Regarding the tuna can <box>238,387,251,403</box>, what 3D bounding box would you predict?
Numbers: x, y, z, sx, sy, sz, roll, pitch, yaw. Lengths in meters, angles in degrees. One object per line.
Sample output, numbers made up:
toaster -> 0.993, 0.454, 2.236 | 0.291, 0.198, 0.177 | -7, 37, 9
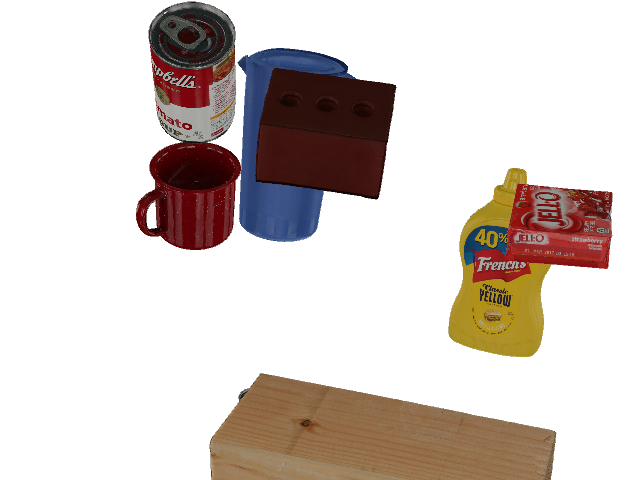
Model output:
tuna can -> -0.046, 0.184, 1.136 | 0.086, 0.034, 0.086 | 4, 12, -1

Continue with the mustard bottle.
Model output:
mustard bottle -> 0.190, 0.020, 1.100 | 0.096, 0.192, 0.058 | 12, 18, 21

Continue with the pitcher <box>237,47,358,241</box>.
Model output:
pitcher -> -0.034, -0.124, 1.409 | 0.144, 0.243, 0.149 | -2, 24, -22

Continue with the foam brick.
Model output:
foam brick -> 0.003, -0.065, 0.648 | 0.078, 0.053, 0.051 | 8, -39, 3

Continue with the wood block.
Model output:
wood block -> 0.041, 0.163, 0.699 | 0.206, 0.090, 0.090 | 9, 27, 18

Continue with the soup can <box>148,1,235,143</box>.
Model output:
soup can -> -0.103, -0.135, 0.872 | 0.068, 0.068, 0.102 | 0, -31, -5

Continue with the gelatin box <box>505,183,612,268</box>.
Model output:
gelatin box -> 0.178, -0.012, 0.793 | 0.073, 0.030, 0.089 | 6, 25, 14

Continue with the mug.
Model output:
mug -> -0.139, -0.040, 1.103 | 0.117, 0.081, 0.093 | -28, 49, -35
